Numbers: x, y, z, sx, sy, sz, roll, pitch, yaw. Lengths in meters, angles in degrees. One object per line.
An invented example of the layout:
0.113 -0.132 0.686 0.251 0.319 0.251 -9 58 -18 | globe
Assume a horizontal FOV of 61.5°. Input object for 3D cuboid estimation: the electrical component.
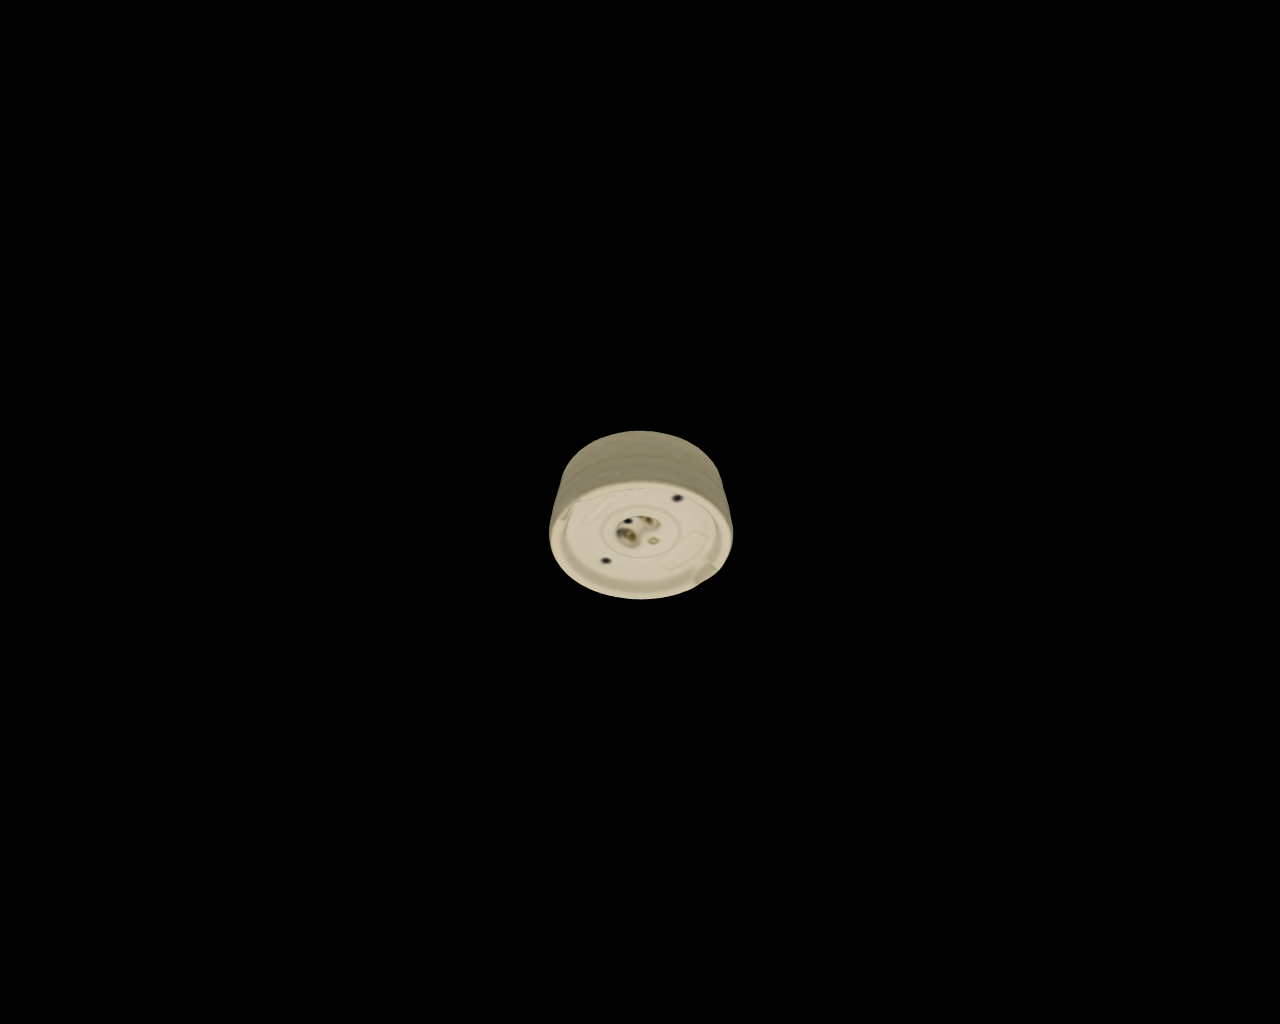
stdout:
0.001 -0.003 0.650 0.108 0.060 0.108 0 -43 0 | electrical component
